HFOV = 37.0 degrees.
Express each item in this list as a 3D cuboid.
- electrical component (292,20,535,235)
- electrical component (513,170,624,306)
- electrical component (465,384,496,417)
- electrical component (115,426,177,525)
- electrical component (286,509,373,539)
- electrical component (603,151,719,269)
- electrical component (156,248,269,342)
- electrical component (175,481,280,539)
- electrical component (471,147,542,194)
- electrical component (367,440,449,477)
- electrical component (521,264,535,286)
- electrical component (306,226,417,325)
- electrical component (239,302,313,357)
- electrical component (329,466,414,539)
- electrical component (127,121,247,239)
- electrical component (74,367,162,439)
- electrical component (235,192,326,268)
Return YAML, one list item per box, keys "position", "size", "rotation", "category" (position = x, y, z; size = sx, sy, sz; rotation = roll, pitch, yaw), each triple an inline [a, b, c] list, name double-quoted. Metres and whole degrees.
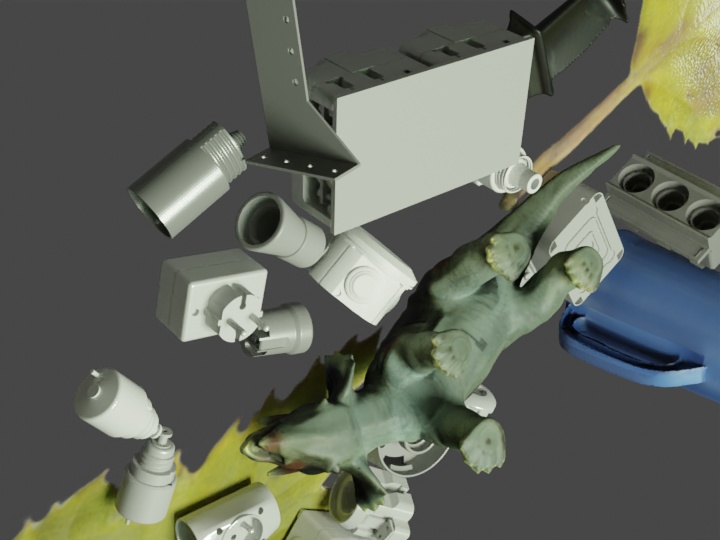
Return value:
- position: [0.037, -0.112, 0.798]
  size: [0.186, 0.060, 0.105]
  rotation: [-23, 131, -32]
  category: "electrical component"
- position: [0.193, -0.030, 1.012]
  size: [0.078, 0.057, 0.113]
  rotation: [-47, 140, -9]
  category: "electrical component"
- position: [0.101, 0.141, 1.053]
  size: [0.048, 0.048, 0.062]
  rotation: [0, 123, -44]
  category: "electrical component"
- position: [-0.157, 0.154, 0.810]
  size: [0.040, 0.040, 0.078]
  rotation: [1, 116, -45]
  category: "electrical component"
- position: [-0.021, 0.268, 1.008]
  size: [0.096, 0.061, 0.061]
  rotation: [20, 102, -49]
  category: "electrical component"
- position: [0.308, -0.056, 1.056]
  size: [0.078, 0.121, 0.063]
  rotation: [-45, 142, -10]
  category: "electrical component"
- position: [-0.094, 0.025, 0.753]
  size: [0.066, 0.077, 0.047]
  rotation: [-11, 124, -40]
  category: "electrical component"
- position: [-0.109, 0.227, 0.902]
  size: [0.077, 0.044, 0.079]
  rotation: [-20, 123, -34]
  category: "electrical component"
- position: [0.124, -0.084, 0.902]
  size: [0.048, 0.062, 0.048]
  rotation: [-25, 132, -31]
  category: "electrical component"
- position: [0.040, 0.140, 0.995]
  size: [0.099, 0.064, 0.099]
  rotation: [-12, 113, -31]
  category: "electrical component"
- position: [0.128, 0.012, 0.988]
  size: [0.062, 0.048, 0.048]
  rotation: [-36, 137, -11]
  category: "electrical component"
- position: [0.000, 0.000, 0.827]
  size: [0.051, 0.080, 0.080]
  rotation: [-51, 141, 4]
  category: "electrical component"
- position: [-0.066, 0.047, 0.827]
  size: [0.046, 0.040, 0.040]
  rotation: [-7, 122, -34]
  category: "electrical component"
- position: [0.009, 0.215, 0.995]
  size: [0.057, 0.078, 0.058]
  rotation: [22, 121, -30]
  category: "electrical component"
- position: [-0.107, -0.063, 0.704]
  size: [0.081, 0.043, 0.043]
  rotation: [-43, 139, -14]
  category: "electrical component"
- position: [-0.167, 0.099, 0.762]
  size: [0.040, 0.040, 0.078]
  rotation: [-49, 140, -6]
  category: "electrical component"
- position: [-0.055, -0.026, 0.785]
  size: [0.044, 0.044, 0.065]
  rotation: [-57, 145, 3]
  category: "electrical component"
